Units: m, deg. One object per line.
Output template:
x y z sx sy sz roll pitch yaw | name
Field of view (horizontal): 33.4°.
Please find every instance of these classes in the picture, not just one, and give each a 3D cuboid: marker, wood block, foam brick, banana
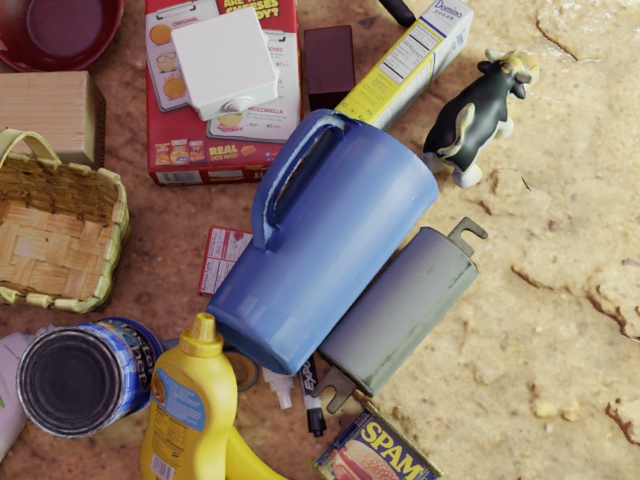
-0.012 0.140 1.085 0.020 0.020 0.121 -11 75 0 | marker
-0.339 -0.121 1.132 0.206 0.090 0.091 -1 77 2 | wood block
0.011 -0.184 1.150 0.053 0.051 0.078 -4 76 3 | foam brick
-0.059 0.221 1.045 0.198 0.037 0.069 27 86 27 | banana

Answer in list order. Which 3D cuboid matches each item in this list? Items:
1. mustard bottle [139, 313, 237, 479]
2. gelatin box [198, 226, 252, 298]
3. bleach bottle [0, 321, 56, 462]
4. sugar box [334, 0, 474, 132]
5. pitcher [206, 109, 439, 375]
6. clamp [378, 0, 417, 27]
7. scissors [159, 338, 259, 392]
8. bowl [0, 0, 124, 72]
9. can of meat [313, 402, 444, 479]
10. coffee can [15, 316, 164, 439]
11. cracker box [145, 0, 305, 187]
-0.122 0.158 1.013 0.096 0.058 0.192 28 116 39 | mustard bottle
-0.078 0.029 1.111 0.089 0.030 0.073 9 78 3 | gelatin box
-0.344 0.189 1.069 0.102 0.068 0.250 41 79 11 | bleach bottle
0.087 -0.172 1.122 0.048 0.093 0.176 38 80 10 | sugar box
-0.007 0.001 1.040 0.149 0.145 0.242 36 74 2 | pitcher
0.053 -0.303 1.184 0.171 0.039 0.120 12 72 12 | clamp
-0.150 0.129 1.097 0.201 0.016 0.096 -20 77 0 | scissors
-0.288 -0.251 1.172 0.162 0.055 0.162 0 86 5 | bowl
0.056 0.224 1.043 0.102 0.057 0.084 43 84 12 | can of meat
-0.216 0.129 1.026 0.103 0.140 0.103 0 89 8 | coffee can
-0.100 -0.167 1.141 0.164 0.072 0.214 -4 75 1 | cracker box
